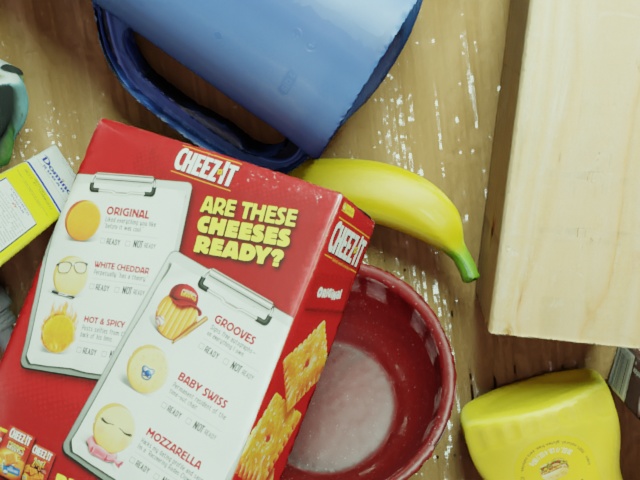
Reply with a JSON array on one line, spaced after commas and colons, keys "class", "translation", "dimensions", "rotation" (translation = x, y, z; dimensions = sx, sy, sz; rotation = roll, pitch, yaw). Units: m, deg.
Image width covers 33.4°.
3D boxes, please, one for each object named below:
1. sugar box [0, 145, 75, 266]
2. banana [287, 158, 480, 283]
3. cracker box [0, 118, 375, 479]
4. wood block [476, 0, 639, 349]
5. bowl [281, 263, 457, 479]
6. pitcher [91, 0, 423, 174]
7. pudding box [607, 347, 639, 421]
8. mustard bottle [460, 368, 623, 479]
[{"class": "sugar box", "translation": [-0.199, -0.002, 0.606], "dimensions": [0.093, 0.176, 0.048], "rotation": [-29, 99, 9]}, {"class": "banana", "translation": [0.002, -0.017, 0.656], "dimensions": [0.198, 0.037, 0.069], "rotation": [5, 80, 9]}, {"class": "cracker box", "translation": [-0.084, 0.058, 0.602], "dimensions": [0.164, 0.072, 0.213], "rotation": [19, 85, 24]}, {"class": "wood block", "translation": [0.149, -0.053, 0.621], "dimensions": [0.090, 0.091, 0.206], "rotation": [6, 104, 2]}, {"class": "bowl", "translation": [0.002, 0.094, 0.658], "dimensions": [0.162, 0.055, 0.162], "rotation": [-3, 62, 5]}, {"class": "pitcher", "translation": [-0.068, -0.152, 0.594], "dimensions": [0.243, 0.145, 0.149], "rotation": [32, 78, -1]}, {"class": "pudding box", "translation": [0.232, 0.093, 0.640], "dimensions": [0.090, 0.113, 0.039], "rotation": [10, 100, 0]}, {"class": "mustard bottle", "translation": [0.163, 0.185, 0.695], "dimensions": [0.096, 0.058, 0.191], "rotation": [-18, 103, 5]}]
